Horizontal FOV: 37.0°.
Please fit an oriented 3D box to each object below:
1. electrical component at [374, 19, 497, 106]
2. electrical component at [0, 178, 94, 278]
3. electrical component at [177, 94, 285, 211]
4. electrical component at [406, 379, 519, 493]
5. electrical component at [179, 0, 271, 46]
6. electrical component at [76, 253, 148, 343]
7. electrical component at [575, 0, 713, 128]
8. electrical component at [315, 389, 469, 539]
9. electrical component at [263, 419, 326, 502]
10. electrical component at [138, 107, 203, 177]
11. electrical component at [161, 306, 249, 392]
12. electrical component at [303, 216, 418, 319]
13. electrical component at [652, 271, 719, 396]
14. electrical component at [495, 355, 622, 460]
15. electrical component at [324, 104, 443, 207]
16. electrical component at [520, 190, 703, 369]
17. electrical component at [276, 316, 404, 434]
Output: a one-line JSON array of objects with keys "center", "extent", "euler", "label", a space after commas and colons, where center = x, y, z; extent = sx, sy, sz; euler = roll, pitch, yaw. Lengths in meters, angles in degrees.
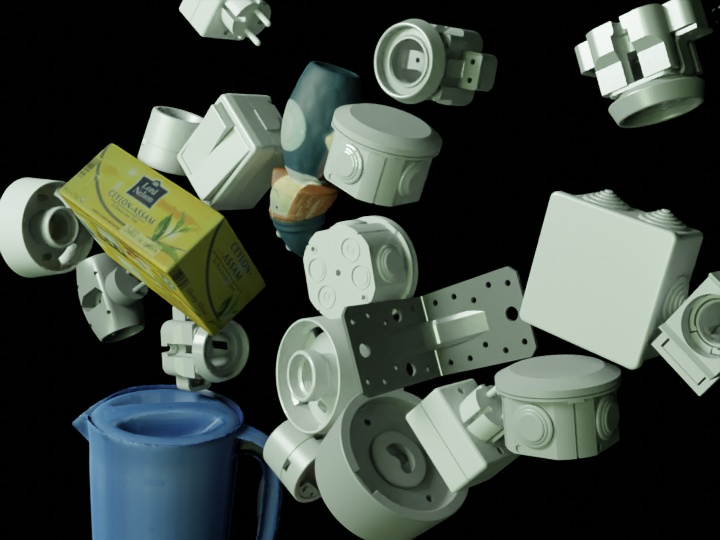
[{"center": [0.047, -0.145, 0.754], "extent": [0.078, 0.057, 0.058], "euler": [20, 108, 38], "label": "electrical component"}, {"center": [-0.310, -0.041, 1.053], "extent": [0.064, 0.099, 0.099], "euler": [1, 95, 35], "label": "electrical component"}, {"center": [-0.107, -0.093, 0.891], "extent": [0.096, 0.061, 0.061], "euler": [-46, 66, 34], "label": "electrical component"}, {"center": [0.084, 0.106, 0.757], "extent": [0.076, 0.047, 0.065], "euler": [-47, 65, 34], "label": "electrical component"}, {"center": [-0.099, -0.215, 0.879], "extent": [0.076, 0.047, 0.065], "euler": [50, 124, 25], "label": "electrical component"}, {"center": [-0.227, 0.019, 1.020], "extent": [0.079, 0.043, 0.077], "euler": [-32, 74, 39], "label": "electrical component"}, {"center": [0.174, -0.121, 0.647], "extent": [0.078, 0.058, 0.057], "euler": [-21, 79, 40], "label": "electrical component"}, {"center": [0.019, 0.147, 0.782], "extent": [0.108, 0.108, 0.060], "euler": [57, 133, 21], "label": "electrical component"}, {"center": [-0.045, 0.151, 0.871], "extent": [0.047, 0.055, 0.055], "euler": [40, 119, 35], "label": "electrical component"}, {"center": [-0.162, -0.113, 0.942], "extent": [0.055, 0.055, 0.047], "euler": [29, 109, 35], "label": "electrical component"}, {"center": [-0.134, 0.067, 0.936], "extent": [0.057, 0.058, 0.078], "euler": [2, 96, 44], "label": "electrical component"}, {"center": [0.000, 0.000, 0.815], "extent": [0.080, 0.051, 0.080], "euler": [6, 99, 40], "label": "electrical component"}, {"center": [0.215, 0.029, 0.623], "extent": [0.042, 0.064, 0.081], "euler": [51, 124, 23], "label": "electrical component"}, {"center": [0.129, 0.087, 0.696], "extent": [0.080, 0.080, 0.051], "euler": [2, 101, 41], "label": "electrical component"}, {"center": [0.015, -0.084, 0.775], "extent": [0.080, 0.080, 0.051], "euler": [35, 122, 33], "label": "electrical component"}, {"center": [0.159, 0.004, 0.679], "extent": [0.100, 0.048, 0.099], "euler": [25, 111, 37], "label": "electrical component"}, {"center": [-0.020, 0.083, 0.850], "extent": [0.099, 0.064, 0.099], "euler": [-2, 88, 54], "label": "electrical component"}]
